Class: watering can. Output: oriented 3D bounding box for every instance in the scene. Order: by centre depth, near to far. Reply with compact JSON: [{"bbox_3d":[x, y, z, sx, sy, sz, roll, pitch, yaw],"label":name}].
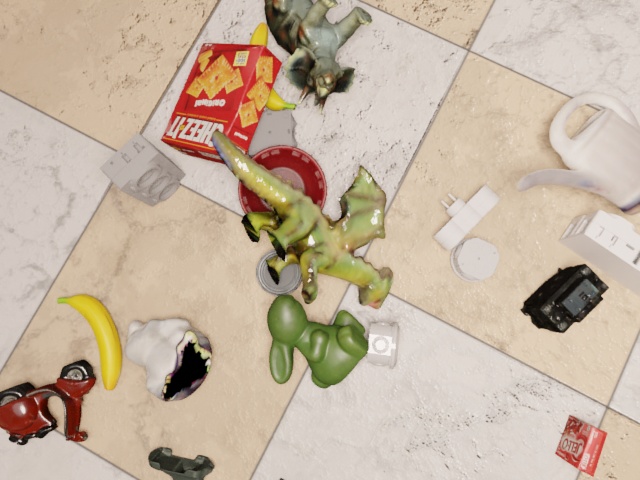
[{"bbox_3d":[0.485,-0.129,0.896,0.225,0.102,0.353,42,61,7],"label":"watering can"}]

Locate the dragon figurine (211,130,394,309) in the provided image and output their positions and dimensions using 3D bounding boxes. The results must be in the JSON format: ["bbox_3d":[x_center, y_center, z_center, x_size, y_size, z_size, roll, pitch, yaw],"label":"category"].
[{"bbox_3d":[0.003,-0.045,0.901,0.245,0.121,0.408,-28,97,-22],"label":"dragon figurine"}]

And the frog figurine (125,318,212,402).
[{"bbox_3d":[-0.275,0.205,0.915,0.160,0.122,0.137,8,91,39],"label":"frog figurine"}]
